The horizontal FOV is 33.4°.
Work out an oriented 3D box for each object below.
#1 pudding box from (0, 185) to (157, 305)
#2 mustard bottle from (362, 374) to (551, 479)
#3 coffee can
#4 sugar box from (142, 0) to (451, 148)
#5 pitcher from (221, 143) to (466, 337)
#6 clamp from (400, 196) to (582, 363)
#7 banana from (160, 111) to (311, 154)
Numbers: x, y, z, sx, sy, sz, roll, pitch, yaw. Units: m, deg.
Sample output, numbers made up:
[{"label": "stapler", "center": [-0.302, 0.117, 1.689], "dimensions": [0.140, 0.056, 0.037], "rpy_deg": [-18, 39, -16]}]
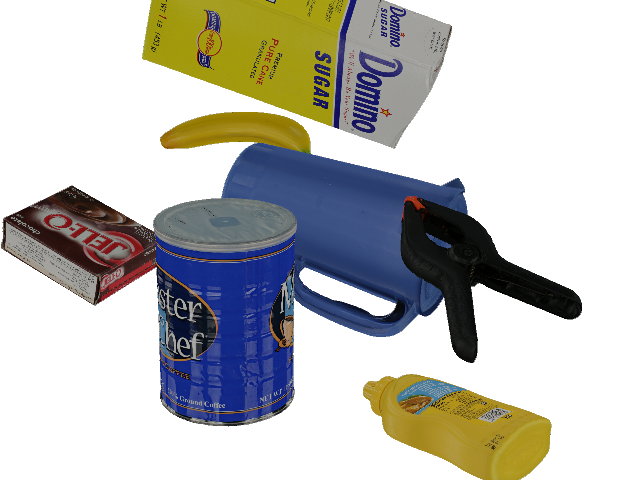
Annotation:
[{"label": "pudding box", "center": [-0.212, 0.003, 0.950], "dimensions": [0.114, 0.039, 0.089], "rpy_deg": [26, 32, 19]}, {"label": "mustard bottle", "center": [0.117, 0.171, 1.026], "dimensions": [0.192, 0.058, 0.096], "rpy_deg": [17, 25, 42]}, {"label": "coffee can", "center": [-0.069, 0.050, 0.786], "dimensions": [0.103, 0.140, 0.103], "rpy_deg": [1, 20, -1]}, {"label": "sugar box", "center": [-0.017, -0.122, 0.663], "dimensions": [0.176, 0.048, 0.093], "rpy_deg": [21, -29, -4]}, {"label": "pitcher", "center": [0.019, -0.011, 1.097], "dimensions": [0.243, 0.145, 0.149], "rpy_deg": [18, 23, 20]}, {"label": "clamp", "center": [0.129, 0.023, 0.870], "dimensions": [0.120, 0.039, 0.171], "rpy_deg": [-7, 47, -25]}, {"label": "banana", "center": [-0.094, -0.129, 1.292], "dimensions": [0.198, 0.037, 0.069], "rpy_deg": [8, 40, 15]}]
